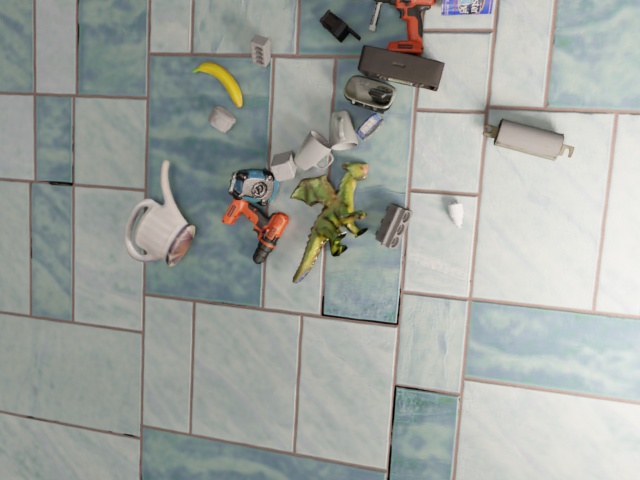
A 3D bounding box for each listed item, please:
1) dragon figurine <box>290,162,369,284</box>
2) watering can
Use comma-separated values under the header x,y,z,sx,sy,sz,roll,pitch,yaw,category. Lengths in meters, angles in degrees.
x,y,z,sx,sy,sz,roll,pitch,yaw,category
0.005,-0.079,1.570,0.407,0.121,0.246,-40,69,12,dragon figurine
-0.502,-0.065,1.666,0.225,0.105,0.344,31,102,7,watering can
